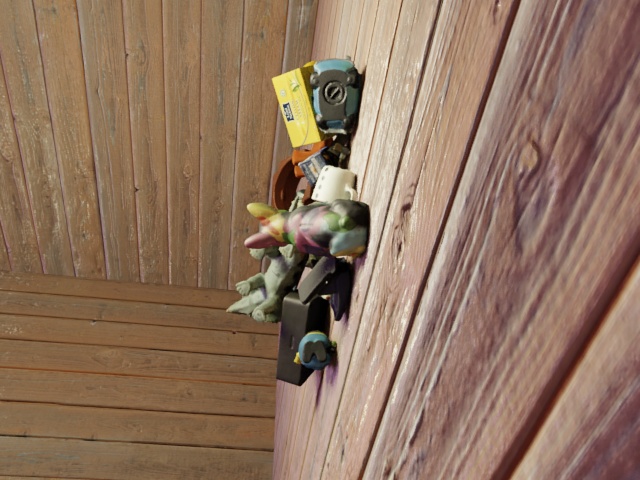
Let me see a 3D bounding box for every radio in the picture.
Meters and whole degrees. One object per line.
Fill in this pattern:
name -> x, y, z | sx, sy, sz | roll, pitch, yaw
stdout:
radio -> -0.044, 0.236, 1.353 | 0.131, 0.073, 0.229 | -29, -50, -64

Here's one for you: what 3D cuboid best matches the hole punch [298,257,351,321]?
hole punch -> 0.025, 0.090, 1.088 | 0.115, 0.092, 0.142 | -54, 9, 9

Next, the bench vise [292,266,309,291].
bench vise -> -0.065, 0.070, 1.529 | 0.223, 0.129, 0.240 | 82, -159, -62

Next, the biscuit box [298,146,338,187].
biscuit box -> 0.000, -0.180, 1.299 | 0.062, 0.059, 0.203 | 59, -168, -10

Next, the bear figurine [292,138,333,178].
bear figurine -> -0.009, -0.279, 1.467 | 0.120, 0.132, 0.196 | 81, -174, -75

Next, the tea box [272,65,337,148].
tea box -> -0.035, -0.309, 1.250 | 0.098, 0.068, 0.169 | -6, 109, 44

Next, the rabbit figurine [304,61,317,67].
rabbit figurine -> 0.012, -0.364, 1.326 | 0.162, 0.122, 0.173 | -52, -45, -32

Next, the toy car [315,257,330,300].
toy car -> 0.015, 0.082, 1.252 | 0.202, 0.056, 0.073 | -120, 42, -77

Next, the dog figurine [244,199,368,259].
dog figurine -> -0.030, -0.022, 1.004 | 0.191, 0.219, 0.108 | 164, 108, -84

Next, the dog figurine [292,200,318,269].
dog figurine -> 0.001, -0.005, 1.357 | 0.172, 0.121, 0.190 | -99, 1, -77

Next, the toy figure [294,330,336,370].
toy figure -> -0.008, 0.243, 1.198 | 0.180, 0.082, 0.089 | 89, -155, -75

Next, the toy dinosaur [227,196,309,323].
toy dinosaur -> -0.094, 0.067, 1.328 | 0.404, 0.131, 0.192 | -57, -14, 20

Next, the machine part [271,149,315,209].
machine part -> -0.056, -0.153, 1.600 | 0.201, 0.087, 0.201 | -19, 62, 48

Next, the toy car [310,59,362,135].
toy car -> 0.045, -0.319, 1.194 | 0.103, 0.109, 0.161 | -46, -45, -62

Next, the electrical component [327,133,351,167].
electrical component -> 0.049, -0.219, 1.274 | 0.078, 0.045, 0.102 | -57, 8, -4

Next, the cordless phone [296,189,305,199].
cordless phone -> -0.029, -0.056, 1.704 | 0.146, 0.089, 0.184 | 104, 157, -50
